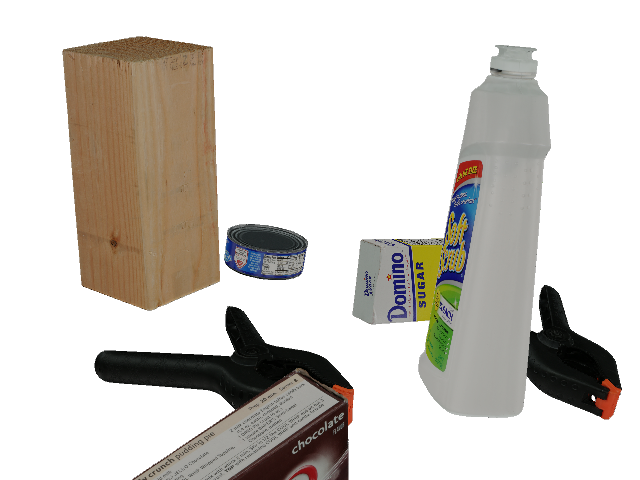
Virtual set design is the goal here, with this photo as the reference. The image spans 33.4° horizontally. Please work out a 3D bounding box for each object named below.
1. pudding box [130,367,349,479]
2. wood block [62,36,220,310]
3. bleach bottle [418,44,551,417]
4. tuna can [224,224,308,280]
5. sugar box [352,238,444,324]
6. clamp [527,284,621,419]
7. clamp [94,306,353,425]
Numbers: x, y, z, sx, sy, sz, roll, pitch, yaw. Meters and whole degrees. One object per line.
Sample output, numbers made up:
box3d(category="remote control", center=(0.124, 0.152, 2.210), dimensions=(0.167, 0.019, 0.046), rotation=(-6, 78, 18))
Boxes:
box3d(category="pudding box", center=(-0.037, 0.124, 0.493), dimensions=(0.039, 0.090, 0.113), rotation=(30, 47, 34))
box3d(category="wood block", center=(-0.148, -0.059, 0.897), dimensions=(0.091, 0.206, 0.090), rotation=(16, 25, 35))
box3d(category="bleach bottle", center=(0.119, -0.009, 0.747), dimensions=(0.068, 0.251, 0.102), rotation=(3, 14, -7))
box3d(category="tuna can", center=(-0.058, 0.012, 1.119), dimensions=(0.086, 0.034, 0.086), rotation=(9, 17, -3))
box3d(category="sugar box", center=(0.124, 0.045, 1.241), dimensions=(0.175, 0.093, 0.048), rotation=(-3, 14, -34))
box3d(category="clamp", center=(0.204, 0.090, 0.928), dimensions=(0.120, 0.039, 0.172), rotation=(-20, 40, -30))
box3d(category="clamp", center=(-0.054, 0.102, 0.869), dimensions=(0.210, 0.036, 0.164), rotation=(12, 21, 30))
